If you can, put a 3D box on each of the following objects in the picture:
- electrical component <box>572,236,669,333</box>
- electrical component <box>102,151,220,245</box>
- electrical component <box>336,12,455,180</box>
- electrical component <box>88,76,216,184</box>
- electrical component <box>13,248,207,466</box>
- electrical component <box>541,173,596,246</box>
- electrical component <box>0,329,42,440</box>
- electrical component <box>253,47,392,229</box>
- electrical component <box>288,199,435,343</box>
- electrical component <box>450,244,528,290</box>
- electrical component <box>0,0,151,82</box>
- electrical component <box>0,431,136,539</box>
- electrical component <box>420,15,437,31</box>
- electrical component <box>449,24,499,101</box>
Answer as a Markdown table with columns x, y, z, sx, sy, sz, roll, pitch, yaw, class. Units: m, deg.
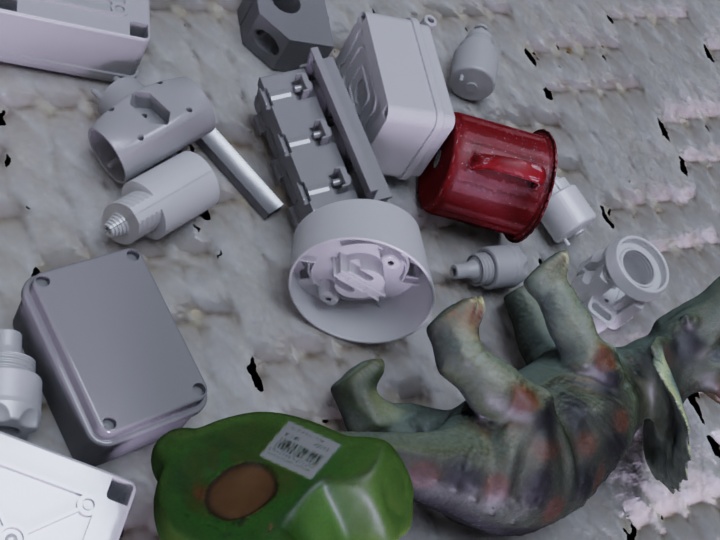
| x | y | z | sx | sy | sz | roll | pitch | yaw | class |
| --- | --- | --- | --- | --- | --- | --- | --- | --- | --- |
| 0.213 | 0.008 | 0.875 | 0.058 | 0.057 | 0.078 | 37 | 51 | -5 | electrical component |
| -0.138 | -0.044 | 0.722 | 0.043 | 0.043 | 0.081 | 49 | 51 | 5 | electrical component |
| 0.024 | -0.135 | 0.838 | 0.057 | 0.078 | 0.113 | 4 | 55 | -24 | electrical component |
| -0.155 | -0.108 | 0.748 | 0.077 | 0.043 | 0.079 | -36 | 65 | -26 | electrical component |
| -0.151 | 0.051 | 0.650 | 0.078 | 0.057 | 0.113 | -19 | 73 | -35 | electrical component |
| 0.163 | -0.059 | 0.898 | 0.040 | 0.040 | 0.078 | -24 | 76 | -37 | electrical component |
| -0.206 | 0.065 | 0.621 | 0.043 | 0.043 | 0.062 | 8 | 58 | -25 | electrical component |
| -0.031 | -0.088 | 0.789 | 0.063 | 0.078 | 0.121 | -16 | 70 | -18 | electrical component |
| 0.000 | 0.000 | 0.739 | 0.099 | 0.099 | 0.064 | 13 | 51 | -22 | electrical component |
| 0.098 | -0.001 | 0.832 | 0.061 | 0.035 | 0.035 | -6 | 66 | -28 | electrical component |
| -0.209 | -0.198 | 0.765 | 0.109 | 0.056 | 0.108 | 7 | 59 | -26 | electrical component |
| -0.190 | 0.150 | 0.571 | 0.109 | 0.056 | 0.108 | 25 | 54 | -14 | electrical component |
| 0.044 | -0.189 | 0.896 | 0.035 | 0.061 | 0.035 | 14 | 57 | -22 | electrical component |
| 0.101 | -0.184 | 0.938 | 0.040 | 0.040 | 0.078 | 23 | 54 | -15 | electrical component |
